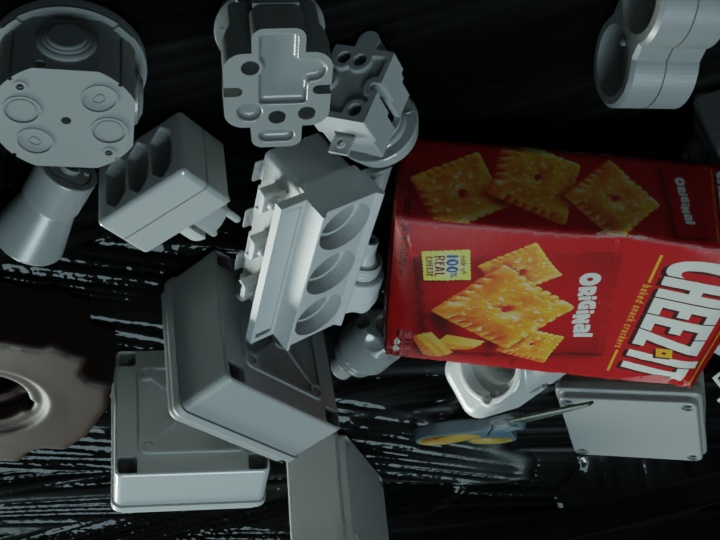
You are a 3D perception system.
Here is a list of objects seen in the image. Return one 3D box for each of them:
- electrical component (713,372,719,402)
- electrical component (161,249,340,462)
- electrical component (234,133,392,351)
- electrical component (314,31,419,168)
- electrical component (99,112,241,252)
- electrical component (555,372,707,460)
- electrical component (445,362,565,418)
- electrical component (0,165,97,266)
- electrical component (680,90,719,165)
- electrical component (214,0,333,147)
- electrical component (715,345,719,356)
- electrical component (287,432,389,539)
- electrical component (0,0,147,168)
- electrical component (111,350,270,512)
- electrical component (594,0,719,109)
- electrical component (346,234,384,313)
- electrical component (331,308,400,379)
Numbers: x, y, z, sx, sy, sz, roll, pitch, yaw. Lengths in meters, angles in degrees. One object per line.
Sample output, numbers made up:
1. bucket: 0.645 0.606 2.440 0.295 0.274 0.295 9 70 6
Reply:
1. electrical component: 0.361 0.083 0.877 0.063 0.078 0.121 -18 155 -42
2. electrical component: -0.073 0.058 0.718 0.056 0.108 0.109 -34 137 25
3. electrical component: -0.034 -0.018 0.650 0.079 0.063 0.121 -24 150 -32
4. electrical component: 0.004 -0.087 0.590 0.048 0.066 0.055 14 162 28
5. electrical component: -0.103 -0.042 0.630 0.066 0.047 0.077 -29 140 23
6. electrical component: 0.220 0.103 0.861 0.109 0.056 0.108 0 147 20
7. electrical component: 0.112 0.067 0.799 0.059 0.053 0.095 -6 151 -47
8. electrical component: -0.180 -0.039 0.623 0.044 0.044 0.065 18 130 -31
9. electrical component: 0.246 -0.075 0.653 0.096 0.061 0.061 -16 142 9
10. electrical component: -0.044 -0.110 0.546 0.058 0.057 0.078 -3 143 -8
11. electrical component: 0.285 0.049 0.842 0.040 0.040 0.046 -33 142 27
12. electrical component: -0.018 0.213 0.931 0.056 0.108 0.108 -16 142 13
13. electrical component: -0.150 -0.094 0.550 0.080 0.051 0.080 -6 143 -5
14. electrical component: -0.125 0.115 0.780 0.109 0.108 0.056 1 139 -13
15. electrical component: 0.180 -0.141 0.559 0.074 0.052 0.138 -1 142 -12
16. electrical component: 0.000 0.000 0.719 0.035 0.035 0.061 2 139 -15
17. electrical component: 0.002 0.058 0.788 0.043 0.043 0.062 18 136 -31
